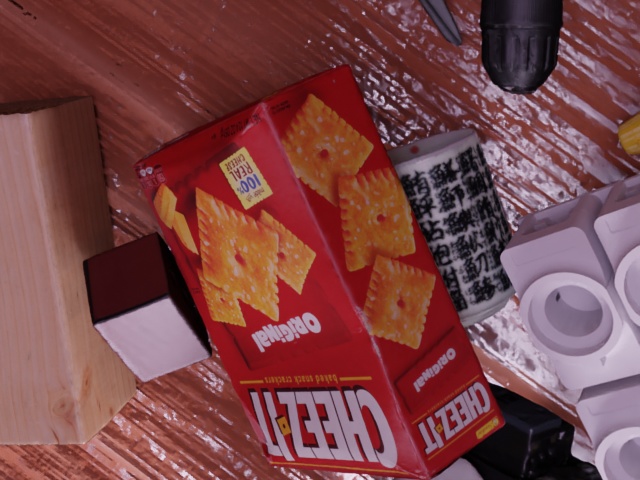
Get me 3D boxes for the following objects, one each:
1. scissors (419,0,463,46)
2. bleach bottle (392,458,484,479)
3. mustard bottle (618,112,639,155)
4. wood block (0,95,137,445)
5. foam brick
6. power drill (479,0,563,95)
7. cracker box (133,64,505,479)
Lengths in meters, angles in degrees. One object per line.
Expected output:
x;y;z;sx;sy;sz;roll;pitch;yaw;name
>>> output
0.009;-0.197;0.622;0.096;0.016;0.202;-15;99;18;scissors
0.022;0.226;0.657;0.251;0.067;0.102;-49;58;45;bleach bottle
0.247;-0.089;0.555;0.192;0.058;0.096;-24;130;32;mustard bottle
-0.187;0.018;0.683;0.091;0.090;0.206;-3;103;14;wood block
-0.107;0.044;0.667;0.051;0.053;0.078;-21;143;3;foam brick
0.043;-0.173;0.571;0.188;0.057;0.184;5;101;17;power drill
-0.009;0.027;0.610;0.164;0.072;0.213;-13;103;56;cracker box
